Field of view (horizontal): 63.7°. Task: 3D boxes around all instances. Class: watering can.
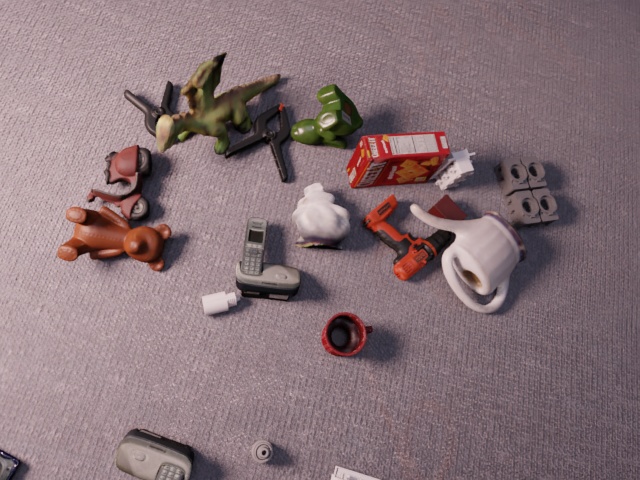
[{"bbox_3d":[0.371,0.009,1.248,0.227,0.103,0.345,-39,103,-22],"label":"watering can"}]

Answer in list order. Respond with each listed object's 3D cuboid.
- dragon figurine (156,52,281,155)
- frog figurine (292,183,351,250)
[{"bbox_3d":[-0.232,-0.337,1.210,0.123,0.239,0.416,37,70,8],"label":"dragon figurine"},{"bbox_3d":[0.004,-0.061,1.218,0.137,0.122,0.161,0,81,9],"label":"frog figurine"}]
